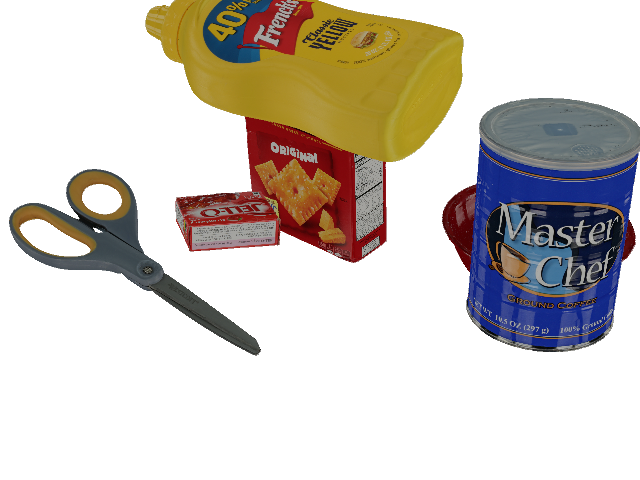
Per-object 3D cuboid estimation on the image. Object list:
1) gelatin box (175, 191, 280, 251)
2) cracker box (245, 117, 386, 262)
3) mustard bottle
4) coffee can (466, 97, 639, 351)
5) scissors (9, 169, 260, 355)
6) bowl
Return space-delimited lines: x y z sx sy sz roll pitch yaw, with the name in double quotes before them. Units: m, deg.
"gelatin box" -0.089 -0.020 1.021 0.089 0.030 0.073 -5 25 -16
"cracker box" -0.008 -0.097 1.233 0.164 0.214 0.072 25 45 33
"mustard bottle" -0.021 -0.106 0.619 0.192 0.058 0.096 19 48 24
"coffee can" 0.153 -0.012 0.715 0.103 0.140 0.103 0 29 0
"scissors" -0.115 0.007 0.731 0.202 0.096 0.016 20 -37 11
"bowl" 0.183 0.007 0.916 0.162 0.055 0.162 1 33 -1
